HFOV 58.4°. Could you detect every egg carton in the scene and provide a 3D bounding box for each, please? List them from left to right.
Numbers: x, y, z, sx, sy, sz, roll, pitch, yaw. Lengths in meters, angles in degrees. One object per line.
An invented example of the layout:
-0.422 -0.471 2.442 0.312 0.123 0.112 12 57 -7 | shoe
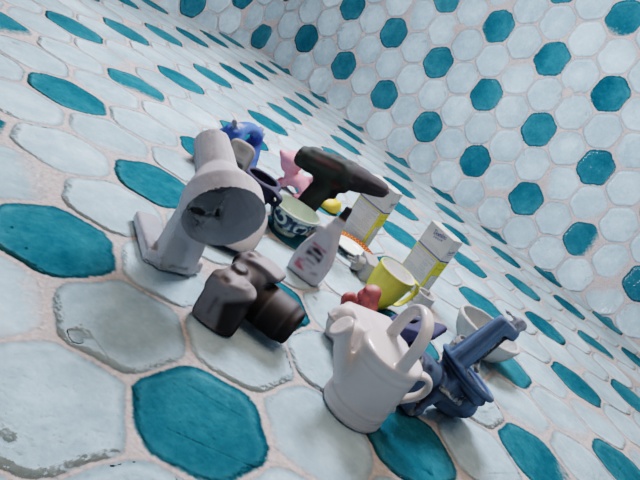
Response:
0.082 0.170 0.995 0.151 0.069 0.107 23 22 -30 | egg carton

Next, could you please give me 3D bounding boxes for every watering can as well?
0.090 0.171 0.814 0.173 0.194 0.100 21 23 -35 | watering can

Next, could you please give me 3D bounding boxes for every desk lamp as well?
-0.184 -0.050 0.863 0.118 0.213 0.202 19 24 -38 | desk lamp

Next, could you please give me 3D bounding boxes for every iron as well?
-0.191 -0.233 1.406 0.118 0.141 0.259 37 19 9 | iron

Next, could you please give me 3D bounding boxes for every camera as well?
-0.091 0.089 0.855 0.136 0.100 0.143 37 19 8 | camera

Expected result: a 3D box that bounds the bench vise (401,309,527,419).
0.235 0.205 0.932 0.208 0.219 0.121 11 29 -49 | bench vise

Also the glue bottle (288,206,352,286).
0.010 0.004 1.117 0.078 0.173 0.037 37 19 7 | glue bottle

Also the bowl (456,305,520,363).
0.375 0.230 1.330 0.168 0.074 0.167 30 19 -11 | bowl

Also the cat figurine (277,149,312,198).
-0.064 -0.187 1.544 0.128 0.117 0.067 35 19 1 | cat figurine

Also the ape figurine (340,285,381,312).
0.080 0.121 1.077 0.076 0.092 0.077 26 20 -23 | ape figurine

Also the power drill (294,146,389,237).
0.018 -0.104 1.338 0.229 0.208 0.076 37 19 7 | power drill

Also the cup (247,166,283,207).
-0.134 -0.089 1.224 0.117 0.095 0.092 44 21 27 | cup

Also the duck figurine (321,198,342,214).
0.034 -0.133 1.623 0.078 0.086 0.104 15 27 -45 | duck figurine

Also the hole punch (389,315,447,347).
0.177 0.177 1.102 0.101 0.091 0.109 41 20 20 | hole punch

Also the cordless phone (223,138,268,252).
-0.147 -0.078 1.037 0.148 0.185 0.094 28 20 -19 | cordless phone
